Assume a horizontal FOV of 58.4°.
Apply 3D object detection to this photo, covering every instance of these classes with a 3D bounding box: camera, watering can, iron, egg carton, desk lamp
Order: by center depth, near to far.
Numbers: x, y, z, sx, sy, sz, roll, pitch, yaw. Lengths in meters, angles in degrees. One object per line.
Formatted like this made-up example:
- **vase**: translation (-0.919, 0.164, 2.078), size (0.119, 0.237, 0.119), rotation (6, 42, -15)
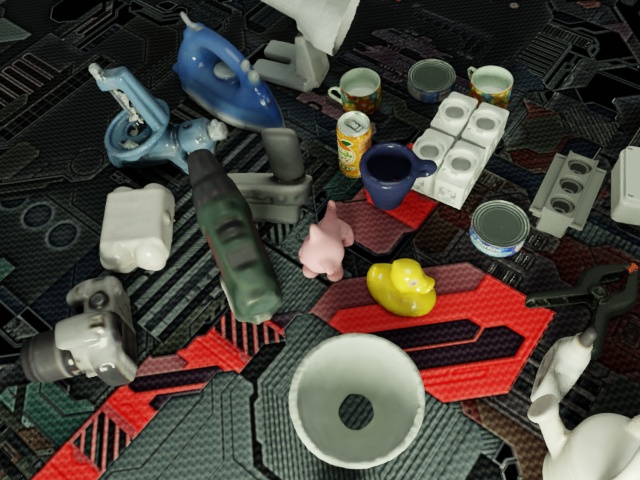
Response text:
- **watering can**: translation (0.307, 0.238, 0.616), size (0.172, 0.194, 0.101), rotation (14, 60, 12)
- **camera**: translation (-0.332, 0.129, 0.781), size (0.137, 0.101, 0.143), rotation (-14, 58, -5)
- **egg carton**: translation (-0.280, -0.019, 0.889), size (0.107, 0.069, 0.150), rotation (-6, 58, 0)
- **desk lamp**: translation (-0.030, -0.370, 1.006), size (0.203, 0.214, 0.118), rotation (18, 61, 14)
- **iron**: translation (-0.157, -0.297, 1.011), size (0.257, 0.141, 0.119), rotation (38, 68, 24)

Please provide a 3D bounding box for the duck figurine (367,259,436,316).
- **duck figurine**: translation (0.116, 0.056, 0.806), size (0.104, 0.086, 0.077), rotation (24, 63, 18)

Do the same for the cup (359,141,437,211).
- **cup**: translation (0.120, -0.092, 0.893), size (0.117, 0.095, 0.091), rotation (-3, 58, 2)

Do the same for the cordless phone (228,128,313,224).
- **cordless phone**: translation (-0.088, -0.111, 0.865), size (0.147, 0.185, 0.094), rotation (-1, 58, 4)

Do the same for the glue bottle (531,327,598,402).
- **glue bottle**: translation (0.298, 0.145, 0.687), size (0.037, 0.173, 0.078), rotation (23, 62, 17)

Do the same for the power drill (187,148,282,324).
- **power drill**: translation (-0.112, 0.017, 0.773), size (0.076, 0.208, 0.229), rotation (-23, 59, -10)

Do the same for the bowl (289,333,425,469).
- **bowl**: translation (0.047, 0.207, 0.723), size (0.167, 0.075, 0.167), rotation (-2, 58, 3)

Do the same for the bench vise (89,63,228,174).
- **bench vise**: translation (-0.260, -0.200, 0.912), size (0.207, 0.220, 0.121), rotation (-14, 58, -5)

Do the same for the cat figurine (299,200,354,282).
- **cat figurine**: translation (0.008, 0.003, 0.827), size (0.067, 0.118, 0.128), rotation (9, 59, 10)
